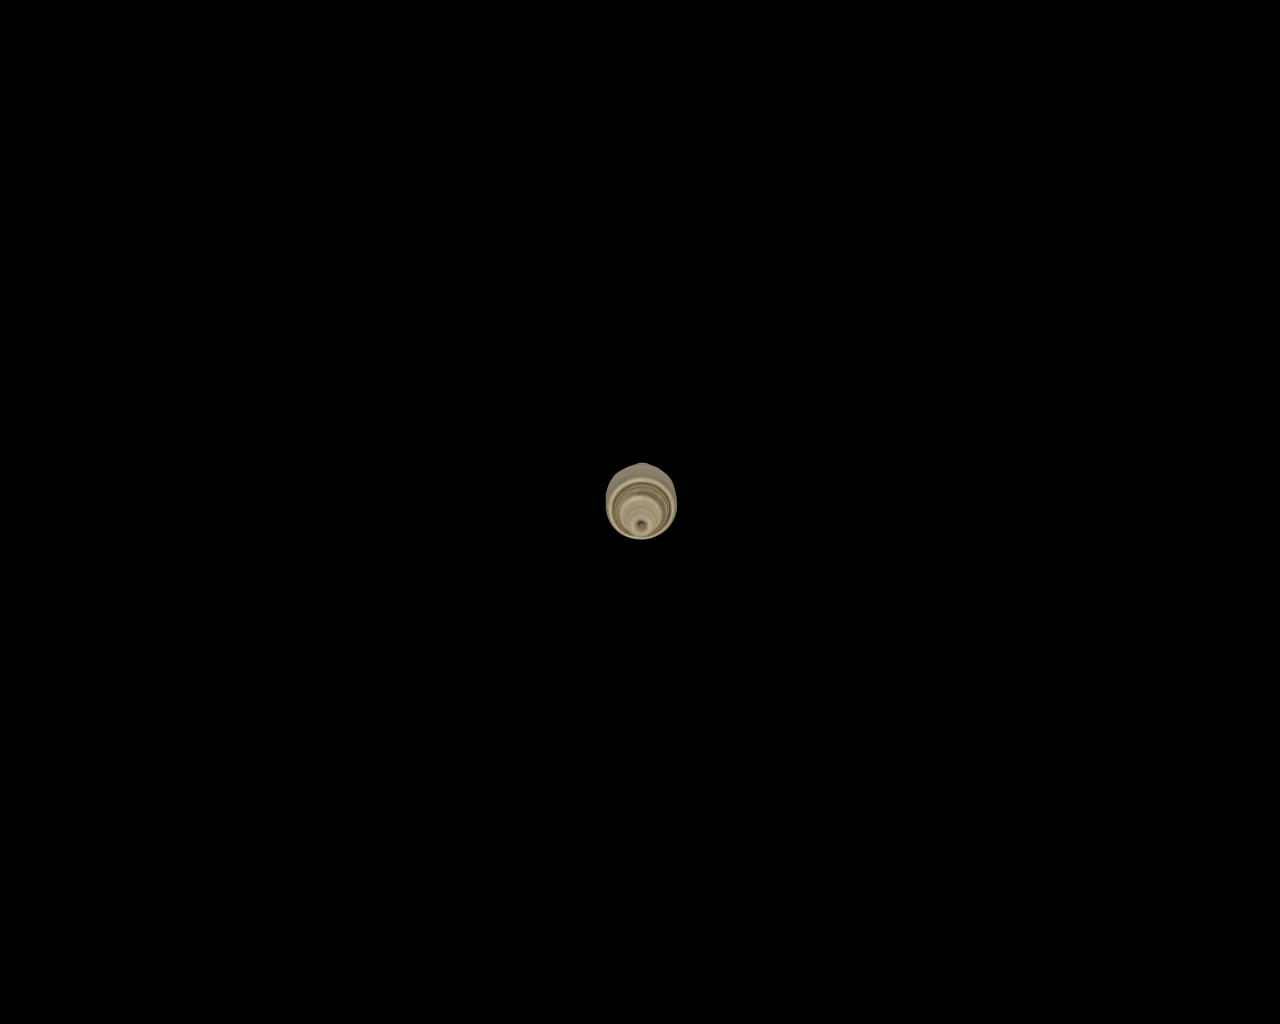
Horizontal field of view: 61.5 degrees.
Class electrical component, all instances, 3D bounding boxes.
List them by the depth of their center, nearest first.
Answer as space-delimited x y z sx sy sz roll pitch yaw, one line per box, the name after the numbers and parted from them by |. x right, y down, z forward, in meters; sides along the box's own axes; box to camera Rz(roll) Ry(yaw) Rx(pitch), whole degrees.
0.001 -0.003 0.650 0.043 0.043 0.062 0 21 0 | electrical component
